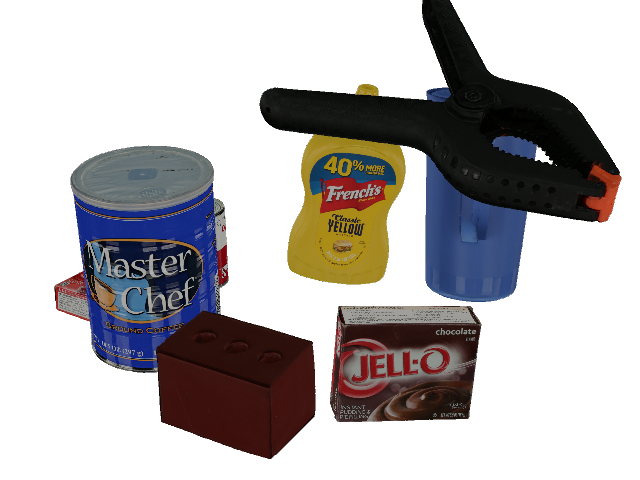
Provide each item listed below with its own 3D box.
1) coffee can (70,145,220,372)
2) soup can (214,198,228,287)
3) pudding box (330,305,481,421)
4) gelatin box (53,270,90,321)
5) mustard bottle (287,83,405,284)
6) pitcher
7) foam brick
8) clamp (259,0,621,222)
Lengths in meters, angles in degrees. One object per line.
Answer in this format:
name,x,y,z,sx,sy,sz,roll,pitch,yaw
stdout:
coffee can,-0.128,0.013,0.800,0.103,0.140,0.103,-1,27,0
soup can,-0.150,0.004,1.328,0.068,0.102,0.068,0,25,0
pudding box,0.067,0.098,0.857,0.113,0.090,0.039,-1,26,-9
gelatin box,-0.198,0.053,1.025,0.089,0.030,0.073,16,25,24
mustard bottle,0.028,-0.053,0.993,0.096,0.192,0.058,8,28,-4
pitcher,0.181,-0.054,1.235,0.149,0.243,0.145,-8,17,-33
foam brick,-0.048,0.082,0.616,0.078,0.051,0.052,13,28,24
clamp,0.078,-0.070,0.634,0.164,0.036,0.210,-31,54,-25
